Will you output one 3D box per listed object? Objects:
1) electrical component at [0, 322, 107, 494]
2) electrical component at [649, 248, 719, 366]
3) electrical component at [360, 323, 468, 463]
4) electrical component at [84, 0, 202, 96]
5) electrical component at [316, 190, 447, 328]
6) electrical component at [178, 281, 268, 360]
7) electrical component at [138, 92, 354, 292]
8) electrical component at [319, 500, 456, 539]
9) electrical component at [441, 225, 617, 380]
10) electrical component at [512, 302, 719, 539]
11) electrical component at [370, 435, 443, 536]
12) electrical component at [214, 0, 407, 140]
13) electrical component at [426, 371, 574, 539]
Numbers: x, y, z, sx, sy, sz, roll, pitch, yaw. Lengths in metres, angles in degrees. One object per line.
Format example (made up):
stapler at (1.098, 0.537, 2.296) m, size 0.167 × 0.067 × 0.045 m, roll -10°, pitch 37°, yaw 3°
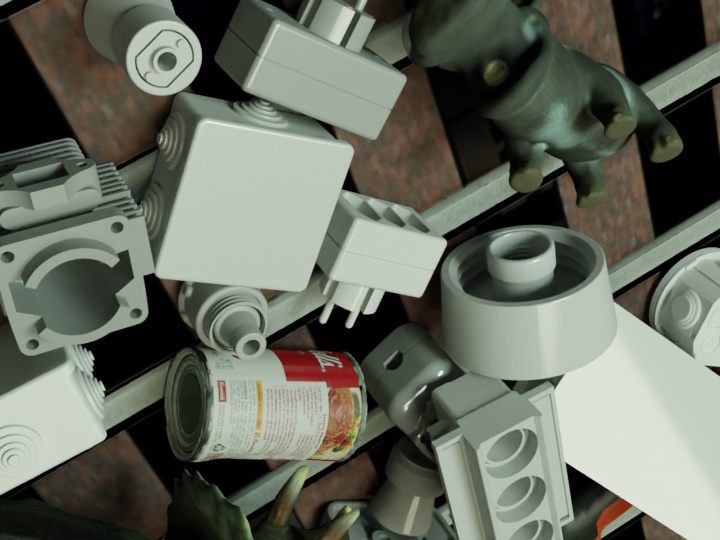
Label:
electrical component at (-0.180, 0.069, 0.542) m, size 0.100 × 0.100 × 0.048 m, roll -27°, pitch 116°, yaw -11°
electrical component at (0.256, 0.029, 0.784) m, size 0.080 × 0.051 × 0.080 m, roll -14°, pitch 124°, yaw -21°
electrical component at (0.051, 0.087, 0.702) m, size 0.054 × 0.059 × 0.095 m, roll -44°, pitch 129°, yaw 2°
electrical component at (-0.099, -0.107, 0.497) m, size 0.044 × 0.065 × 0.044 m, roll -14°, pitch 124°, yaw -21°
electrical component at (0.000, 0.000, 0.629) m, size 0.066 × 0.047 × 0.076 m, roll 12°, pitch 112°, yaw -33°
electrical component at (-0.071, 0.027, 0.597) m, size 0.048 × 0.062 × 0.048 m, roll -14°, pitch 124°, yaw -21°
electrical component at (-0.063, -0.041, 0.568) m, size 0.100 × 0.048 × 0.099 m, roll 7°, pitch 115°, yaw -31°
electrical component at (0.014, 0.202, 0.758) m, size 0.095 × 0.053 × 0.059 m, roll 7°, pitch 115°, yaw -32°
electrical component at (0.100, 0.011, 0.655) m, size 0.108 × 0.108 × 0.060 m, roll -20°, pitch 120°, yaw -17°
electrical component at (0.204, 0.108, 0.758) m, size 0.186 × 0.060 × 0.105 m, roll 33°, pitch 90°, yaw -17°
electrical component at (0.036, 0.148, 0.742) m, size 0.045 × 0.045 × 0.055 m, roll 5°, pitch 116°, yaw -31°
electrical component at (-0.017, -0.119, 0.546) m, size 0.083 × 0.047 × 0.075 m, roll 16°, pitch 110°, yaw -35°
electrical component at (0.084, 0.123, 0.661) m, size 0.079 × 0.063 × 0.121 m, roll -25°, pitch 128°, yaw -13°
